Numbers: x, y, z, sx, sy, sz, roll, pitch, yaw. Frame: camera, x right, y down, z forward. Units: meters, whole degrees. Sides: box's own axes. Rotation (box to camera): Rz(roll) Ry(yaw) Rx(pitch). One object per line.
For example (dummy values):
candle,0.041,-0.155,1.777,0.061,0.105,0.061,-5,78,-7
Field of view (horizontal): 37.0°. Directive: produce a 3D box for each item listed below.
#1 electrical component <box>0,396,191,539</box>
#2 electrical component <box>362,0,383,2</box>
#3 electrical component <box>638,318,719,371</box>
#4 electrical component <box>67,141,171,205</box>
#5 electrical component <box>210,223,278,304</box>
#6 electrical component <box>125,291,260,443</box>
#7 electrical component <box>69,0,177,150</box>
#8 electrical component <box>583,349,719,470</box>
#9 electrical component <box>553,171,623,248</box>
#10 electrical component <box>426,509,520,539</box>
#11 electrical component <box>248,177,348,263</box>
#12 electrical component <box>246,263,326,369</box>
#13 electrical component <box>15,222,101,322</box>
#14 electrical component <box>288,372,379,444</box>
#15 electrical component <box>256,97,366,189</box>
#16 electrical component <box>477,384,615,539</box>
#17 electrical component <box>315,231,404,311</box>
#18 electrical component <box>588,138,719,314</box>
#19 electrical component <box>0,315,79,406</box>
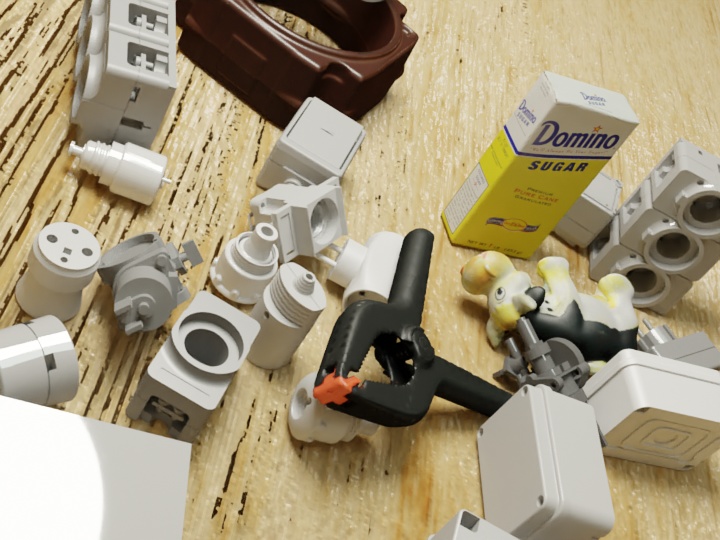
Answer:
electrical component,-0.195,0.132,0.585,0.186,0.060,0.105,18,42,-19
electrical component,-0.028,-0.290,0.994,0.138,0.052,0.073,23,41,-15
electrical component,0.274,0.075,0.976,0.083,0.047,0.075,-10,57,-40
electrical component,-0.183,-0.078,0.818,0.078,0.040,0.040,20,42,-16
electrical component,-0.081,-0.009,0.802,0.048,0.062,0.048,19,42,-18
electrical component,-0.109,0.063,0.717,0.050,0.055,0.089,31,40,-4
electrical component,-0.192,-0.169,0.864,0.062,0.089,0.150,13,44,-24
electrical component,0.247,0.116,0.892,0.113,0.078,0.057,14,46,-23
electrical component,0.201,-0.075,1.064,0.096,0.061,0.061,32,40,-3
electrical component,0.087,0.228,0.687,0.109,0.056,0.108,30,40,-6
electrical component,-0.050,-0.042,0.853,0.064,0.042,0.081,9,29,34
electrical component,-0.053,0.030,0.768,0.043,0.081,0.043,19,42,-18
electrical component,-0.200,0.001,0.715,0.045,0.055,0.045,19,42,-18
electrical component,-0.016,0.101,0.754,0.062,0.048,0.048,20,41,-28
electrical component,-0.041,-0.096,0.917,0.062,0.061,0.096,31,40,-4
electrical component,0.131,0.149,0.780,0.057,0.078,0.113,21,41,-20
electrical component,0.000,0.000,0.864,0.079,0.043,0.077,29,40,-7
electrical component,0.296,-0.036,1.020,0.089,0.150,0.061,27,39,-10
electrical component,-0.205,0.059,0.656,0.047,0.055,0.055,-14,59,-38
